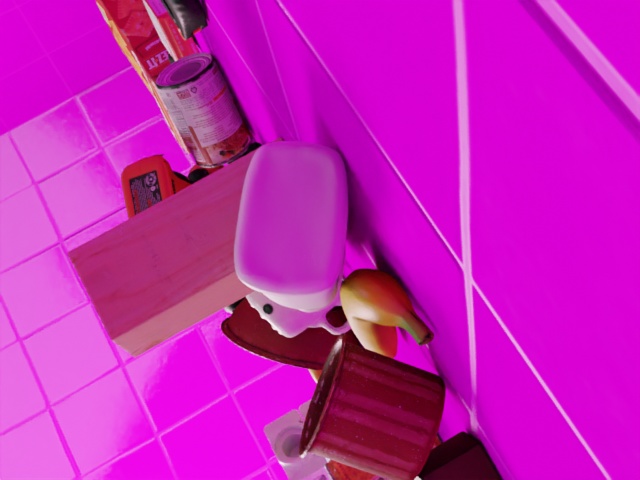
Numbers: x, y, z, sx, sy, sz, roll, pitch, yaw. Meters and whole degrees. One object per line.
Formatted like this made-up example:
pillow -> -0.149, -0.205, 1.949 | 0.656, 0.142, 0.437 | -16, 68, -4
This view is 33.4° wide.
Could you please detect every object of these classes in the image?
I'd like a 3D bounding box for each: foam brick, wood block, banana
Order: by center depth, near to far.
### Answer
foam brick -> 0.106, 0.187, 0.771 | 0.078, 0.051, 0.053 | 61, 175, 0
banana -> 0.040, 0.055, 0.775 | 0.069, 0.037, 0.198 | 63, 175, 7
wood block -> -0.100, 0.008, 0.933 | 0.090, 0.206, 0.091 | 60, 175, 15

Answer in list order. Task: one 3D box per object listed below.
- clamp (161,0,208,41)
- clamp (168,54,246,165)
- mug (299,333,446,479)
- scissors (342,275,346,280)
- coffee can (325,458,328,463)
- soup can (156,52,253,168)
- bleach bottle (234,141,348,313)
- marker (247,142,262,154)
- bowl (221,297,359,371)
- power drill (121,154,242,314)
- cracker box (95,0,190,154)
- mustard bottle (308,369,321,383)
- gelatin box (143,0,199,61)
clamp -> -0.134, -0.232, 0.905 | 0.171, 0.039, 0.120 | 57, -177, -44
clamp -> -0.110, -0.115, 1.277 | 0.210, 0.036, 0.164 | 56, 173, 25
mug -> 0.039, 0.119, 0.771 | 0.081, 0.093, 0.117 | 20, -162, -4
scissors -> -0.007, 0.001, 1.047 | 0.202, 0.016, 0.096 | 56, 174, 42
coffee can -> 0.071, 0.242, 1.103 | 0.140, 0.102, 0.103 | 60, 175, 11
soup can -> -0.121, -0.136, 1.116 | 0.102, 0.068, 0.068 | 65, 174, -31
bleach bottle -> -0.011, 0.012, 0.775 | 0.251, 0.068, 0.102 | 78, -162, -76
marker -> -0.049, -0.070, 1.051 | 0.020, 0.020, 0.121 | 64, 174, -30
bowl -> -0.024, 0.087, 1.160 | 0.162, 0.162, 0.055 | -133, 54, -68
power drill -> -0.140, -0.011, 1.179 | 0.187, 0.057, 0.184 | 20, -127, -68
cracker box -> -0.213, -0.240, 1.405 | 0.214, 0.072, 0.164 | 57, 174, 33
mustard bottle -> 0.013, 0.137, 1.286 | 0.096, 0.058, 0.192 | 34, -175, -18
gelatin box -> -0.168, -0.243, 1.205 | 0.089, 0.030, 0.073 | 54, 170, 49
